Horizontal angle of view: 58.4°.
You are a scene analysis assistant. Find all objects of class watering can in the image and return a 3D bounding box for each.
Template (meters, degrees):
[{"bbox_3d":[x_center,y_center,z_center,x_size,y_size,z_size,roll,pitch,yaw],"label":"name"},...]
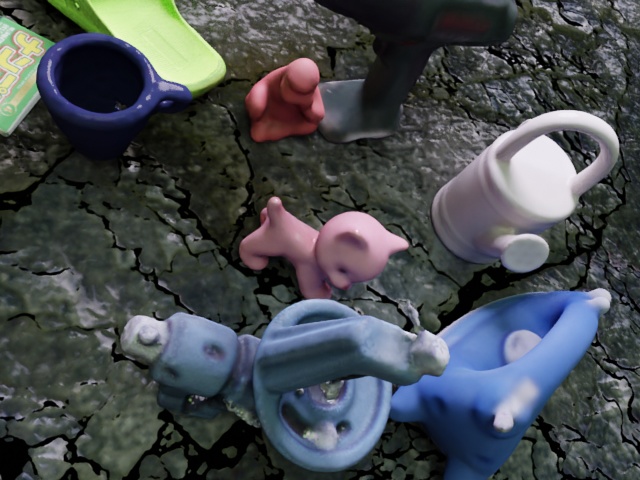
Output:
[{"bbox_3d":[0.197,-0.048,0.547,0.101,0.193,0.173,3,66,-19],"label":"watering can"}]

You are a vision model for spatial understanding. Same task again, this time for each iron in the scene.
[{"bbox_3d":[0.186,0.100,0.508,0.259,0.141,0.118,-35,83,-29],"label":"iron"}]

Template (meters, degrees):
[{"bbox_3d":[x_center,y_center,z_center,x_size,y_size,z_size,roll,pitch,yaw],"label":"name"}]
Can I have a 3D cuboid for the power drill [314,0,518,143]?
[{"bbox_3d":[0.065,-0.181,0.548,0.230,0.208,0.075,-13,72,-25],"label":"power drill"}]

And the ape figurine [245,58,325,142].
[{"bbox_3d":[-0.029,-0.142,0.563,0.078,0.092,0.076,25,61,-8],"label":"ape figurine"}]

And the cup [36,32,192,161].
[{"bbox_3d":[-0.174,-0.111,0.493,0.118,0.094,0.091,1,67,-20],"label":"cup"}]

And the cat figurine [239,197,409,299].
[{"bbox_3d":[0.005,0.002,0.497,0.128,0.117,0.067,28,61,-7],"label":"cat figurine"}]

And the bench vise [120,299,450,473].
[{"bbox_3d":[-0.024,0.096,0.386,0.208,0.219,0.121,1,67,-20],"label":"bench vise"}]
